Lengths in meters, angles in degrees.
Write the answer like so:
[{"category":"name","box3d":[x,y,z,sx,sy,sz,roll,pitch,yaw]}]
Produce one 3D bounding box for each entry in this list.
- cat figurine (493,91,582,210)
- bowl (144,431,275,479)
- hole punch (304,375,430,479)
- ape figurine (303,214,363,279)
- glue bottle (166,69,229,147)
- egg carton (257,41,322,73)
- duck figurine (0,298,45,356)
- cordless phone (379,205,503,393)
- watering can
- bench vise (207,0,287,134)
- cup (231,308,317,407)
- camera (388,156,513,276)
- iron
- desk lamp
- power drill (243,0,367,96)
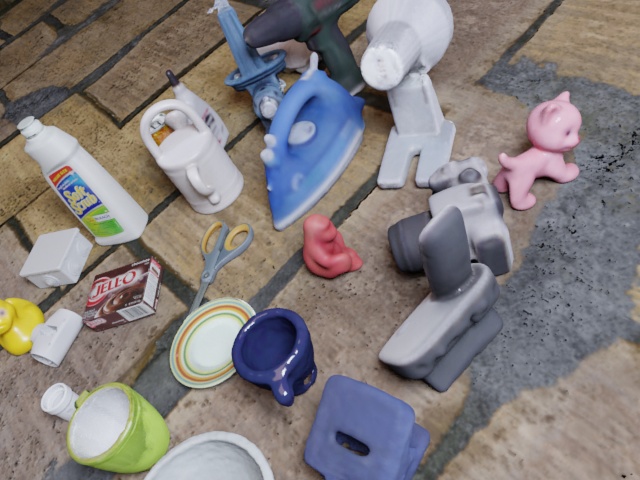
[{"category":"cat figurine","box3d":[0.269,-0.118,0.701,0.128,0.118,0.067,-34,45,-3]},{"category":"bowl","box3d":[-0.106,0.286,0.576,0.167,0.075,0.167,-14,47,16]},{"category":"hole punch","box3d":[0.043,0.200,0.562,0.108,0.091,0.101,15,60,36]},{"category":"ape figurine","box3d":[0.007,0.003,0.749,0.076,0.092,0.078,-12,48,18]},{"category":"glue bottle","box3d":[-0.220,-0.225,1.002,0.037,0.174,0.078,-7,50,22]},{"category":"egg carton","box3d":[-0.057,-0.378,1.124,0.149,0.070,0.107,21,64,38]},{"category":"duck figurine","box3d":[-0.494,0.123,0.906,0.077,0.086,0.104,-33,45,-3]},{"category":"cordless phone","box3d":[0.110,0.057,0.584,0.093,0.186,0.148,28,69,41]},{"category":"watering can","box3d":[-0.213,-0.143,0.913,0.101,0.195,0.172,-44,47,-13]},{"category":"bench vise","box3d":[-0.102,-0.295,0.970,0.121,0.220,0.206,-38,45,-7]},{"category":"cup","box3d":[-0.037,0.147,0.646,0.091,0.095,0.117,-27,45,4]},{"category":"camera","box3d":[0.149,-0.025,0.694,0.136,0.101,0.143,-17,47,13]},{"category":"iron","box3d":[-0.031,-0.155,0.868,0.118,0.142,0.258,8,57,32]},{"category":"desk lamp","box3d":[0.122,-0.214,0.790,0.117,0.214,0.203,-1,52,26]},{"category":"power drill","box3d":[-0.003,-0.323,0.951,0.075,0.209,0.230,28,69,41]}]
